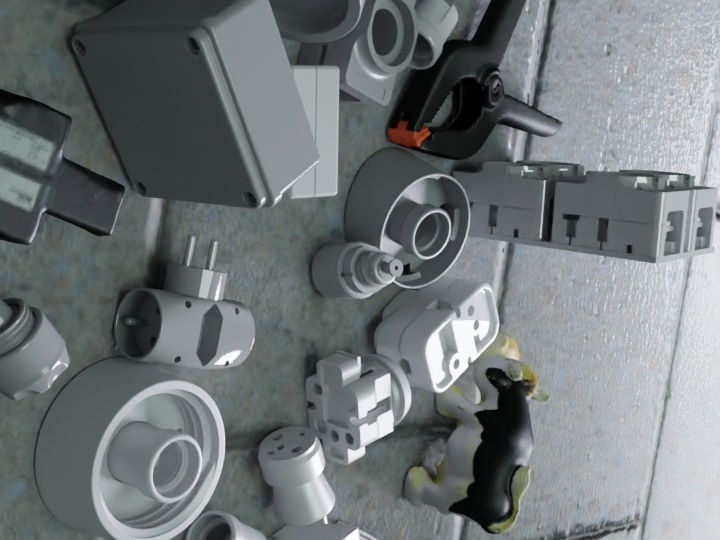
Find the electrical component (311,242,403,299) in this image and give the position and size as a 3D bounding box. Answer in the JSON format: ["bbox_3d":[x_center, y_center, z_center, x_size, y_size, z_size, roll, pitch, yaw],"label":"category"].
[{"bbox_3d":[0.000,0.000,0.754,0.040,0.078,0.040,2,87,-39],"label":"electrical component"}]

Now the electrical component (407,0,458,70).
[{"bbox_3d":[0.048,-0.178,0.798,0.046,0.040,0.040,-58,136,-32],"label":"electrical component"}]

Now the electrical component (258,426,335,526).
[{"bbox_3d":[-0.045,0.144,0.754,0.045,0.045,0.055,-36,123,-40],"label":"electrical component"}]

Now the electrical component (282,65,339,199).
[{"bbox_3d":[-0.057,-0.089,0.687,0.076,0.047,0.083,-7,104,-36],"label":"electrical component"}]

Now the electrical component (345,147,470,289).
[{"bbox_3d":[0.034,-0.037,0.811,0.099,0.064,0.099,-19,121,-35],"label":"electrical component"}]

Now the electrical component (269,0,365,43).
[{"bbox_3d":[-0.040,-0.194,0.640,0.108,0.108,0.060,46,57,-45],"label":"electrical component"}]

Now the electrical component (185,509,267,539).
[{"bbox_3d":[-0.088,0.184,0.717,0.046,0.040,0.040,41,67,-53],"label":"electrical component"}]

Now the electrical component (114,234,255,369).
[{"bbox_3d":[-0.103,0.018,0.657,0.077,0.043,0.079,11,89,-51],"label":"electrical component"}]

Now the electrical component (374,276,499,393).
[{"bbox_3d":[0.057,0.047,0.842,0.095,0.059,0.053,-40,126,-38],"label":"electrical component"}]

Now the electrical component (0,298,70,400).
[{"bbox_3d":[-0.185,0.034,0.564,0.043,0.043,0.062,-51,132,-30],"label":"electrical component"}]

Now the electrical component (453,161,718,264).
[{"bbox_3d":[0.177,-0.052,0.863,0.105,0.186,0.060,-8,104,-49],"label":"electrical component"}]

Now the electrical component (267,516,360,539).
[{"bbox_3d":[-0.043,0.221,0.768,0.089,0.050,0.055,-26,117,-44],"label":"electrical component"}]

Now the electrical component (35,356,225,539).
[{"bbox_3d":[-0.128,0.110,0.635,0.108,0.060,0.108,-14,109,-48],"label":"electrical component"}]

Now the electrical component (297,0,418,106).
[{"bbox_3d":[0.001,-0.162,0.732,0.050,0.056,0.089,20,82,-50],"label":"electrical component"}]

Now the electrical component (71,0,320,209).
[{"bbox_3d":[-0.090,-0.095,0.597,0.056,0.109,0.108,-45,130,-38],"label":"electrical component"}]

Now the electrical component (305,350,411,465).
[{"bbox_3d":[0.000,0.095,0.787,0.057,0.058,0.078,-21,114,-43],"label":"electrical component"}]
